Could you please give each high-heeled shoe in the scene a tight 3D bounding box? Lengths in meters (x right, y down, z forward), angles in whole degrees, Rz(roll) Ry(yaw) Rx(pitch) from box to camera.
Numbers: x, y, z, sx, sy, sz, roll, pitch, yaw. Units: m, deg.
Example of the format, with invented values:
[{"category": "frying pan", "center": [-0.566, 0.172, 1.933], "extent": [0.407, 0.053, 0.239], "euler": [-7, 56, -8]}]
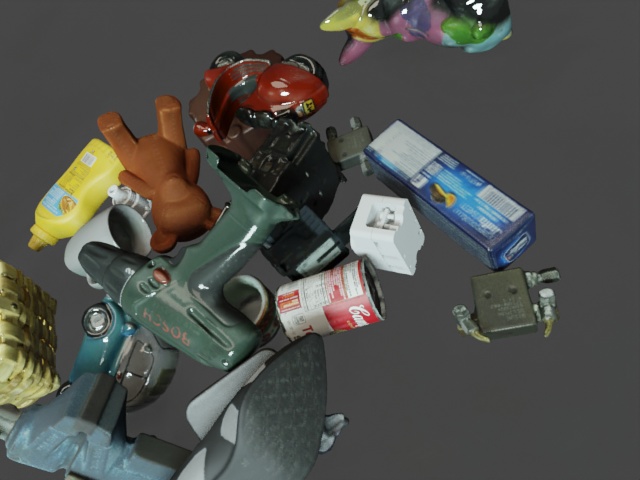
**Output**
[{"category": "high-heeled shoe", "center": [-0.082, 0.195, 0.478], "extent": [0.145, 0.086, 0.249], "euler": [-29, 23, 53]}]

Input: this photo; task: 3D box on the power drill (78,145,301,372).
[{"category": "power drill", "center": [-0.132, 0.007, 0.552], "extent": [0.232, 0.086, 0.207], "euler": [38, 97, 16]}]

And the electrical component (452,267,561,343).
[{"category": "electrical component", "center": [0.179, 0.063, 0.513], "extent": [0.102, 0.045, 0.078], "euler": [-8, 62, 20]}]

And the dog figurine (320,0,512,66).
[{"category": "dog figurine", "center": [0.115, -0.290, 0.704], "extent": [0.219, 0.108, 0.191], "euler": [-24, 58, 16]}]

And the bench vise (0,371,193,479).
[{"category": "bench vise", "center": [-0.231, 0.251, 0.521], "extent": [0.240, 0.223, 0.129], "euler": [-56, 29, 19]}]

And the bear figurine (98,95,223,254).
[{"category": "bear figurine", "center": [-0.208, -0.086, 0.722], "extent": [0.120, 0.131, 0.196], "euler": [-21, 47, -14]}]

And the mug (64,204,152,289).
[{"category": "mug", "center": [-0.296, 0.019, 0.737], "extent": [0.107, 0.080, 0.109], "euler": [-24, 60, 23]}]

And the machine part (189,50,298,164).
[{"category": "machine part", "center": [-0.107, -0.198, 0.780], "extent": [0.179, 0.056, 0.179], "euler": [-11, 58, 18]}]

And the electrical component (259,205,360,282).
[{"category": "electrical component", "center": [-0.001, -0.002, 0.612], "extent": [0.119, 0.074, 0.048], "euler": [-45, 55, 1]}]

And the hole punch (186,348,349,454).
[{"category": "hole punch", "center": [-0.055, 0.181, 0.538], "extent": [0.142, 0.092, 0.116], "euler": [-34, 78, -6]}]

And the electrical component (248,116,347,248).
[{"category": "electrical component", "center": [-0.037, -0.058, 0.635], "extent": [0.058, 0.114, 0.134], "euler": [21, 74, 36]}]

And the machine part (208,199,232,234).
[{"category": "machine part", "center": [-0.124, 0.012, 0.668], "extent": [0.084, 0.039, 0.139], "euler": [27, 88, 20]}]

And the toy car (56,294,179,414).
[{"category": "toy car", "center": [-0.220, 0.141, 0.619], "extent": [0.103, 0.109, 0.161], "euler": [16, 78, 13]}]

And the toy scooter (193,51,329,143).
[{"category": "toy scooter", "center": [-0.085, -0.173, 0.674], "extent": [0.184, 0.075, 0.135], "euler": [16, 61, 25]}]

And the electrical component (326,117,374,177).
[{"category": "electrical component", "center": [0.038, -0.115, 0.689], "extent": [0.063, 0.021, 0.094], "euler": [-20, 58, 13]}]

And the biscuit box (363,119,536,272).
[{"category": "biscuit box", "center": [0.137, -0.051, 0.584], "extent": [0.059, 0.062, 0.203], "euler": [-42, 55, -3]}]
